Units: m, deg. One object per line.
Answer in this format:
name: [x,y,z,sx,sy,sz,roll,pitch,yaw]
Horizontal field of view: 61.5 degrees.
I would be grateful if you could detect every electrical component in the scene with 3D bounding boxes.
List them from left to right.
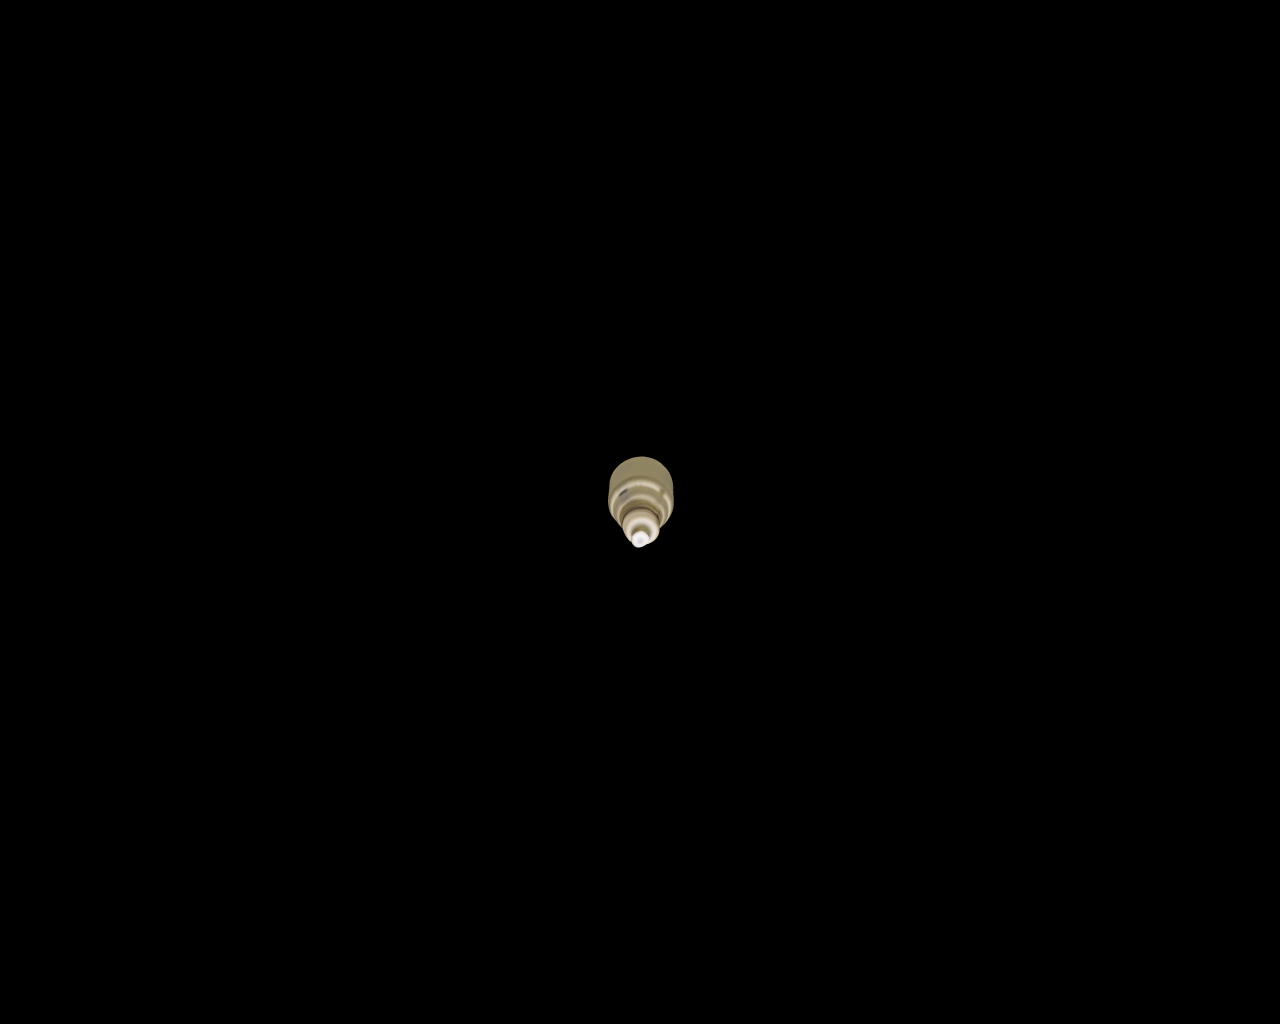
electrical component: [0.001,-0.003,0.650,0.040,0.040,0.078,0,30,0]
